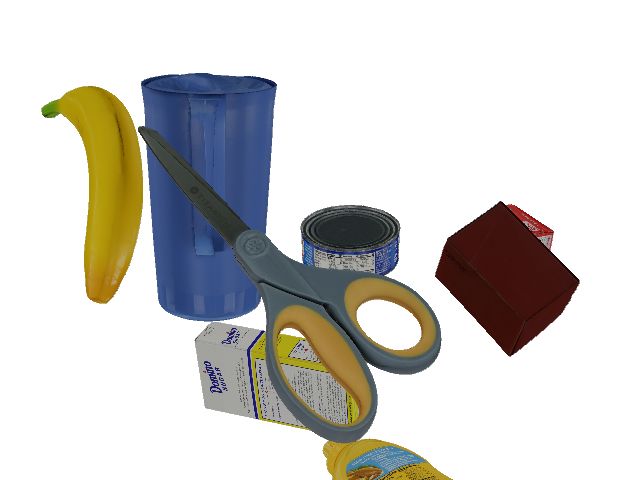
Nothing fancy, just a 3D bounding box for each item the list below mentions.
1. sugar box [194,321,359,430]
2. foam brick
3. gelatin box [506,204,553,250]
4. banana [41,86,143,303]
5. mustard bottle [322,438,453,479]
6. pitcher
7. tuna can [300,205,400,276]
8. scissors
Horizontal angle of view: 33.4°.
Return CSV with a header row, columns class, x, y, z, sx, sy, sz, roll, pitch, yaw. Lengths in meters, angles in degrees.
class,x,y,z,sx,sy,sz,roll,pitch,yaw
sugar box,-0.039,0.143,1.098,0.176,0.093,0.048,10,33,24
foam brick,0.122,0.025,0.706,0.051,0.078,0.053,-32,-23,-20
gelatin box,0.224,0.014,1.210,0.030,0.089,0.073,-11,32,-25
banana,-0.152,-0.048,0.743,0.037,0.198,0.070,16,-52,-37
mustard bottle,0.067,0.228,0.968,0.096,0.058,0.192,-16,26,-34
pitcher,-0.113,-0.043,1.074,0.145,0.243,0.148,15,22,39
tuna can,0.026,0.002,0.920,0.086,0.034,0.086,-1,27,0
scissors,-0.012,0.006,0.535,0.096,0.202,0.016,-18,-28,-19
